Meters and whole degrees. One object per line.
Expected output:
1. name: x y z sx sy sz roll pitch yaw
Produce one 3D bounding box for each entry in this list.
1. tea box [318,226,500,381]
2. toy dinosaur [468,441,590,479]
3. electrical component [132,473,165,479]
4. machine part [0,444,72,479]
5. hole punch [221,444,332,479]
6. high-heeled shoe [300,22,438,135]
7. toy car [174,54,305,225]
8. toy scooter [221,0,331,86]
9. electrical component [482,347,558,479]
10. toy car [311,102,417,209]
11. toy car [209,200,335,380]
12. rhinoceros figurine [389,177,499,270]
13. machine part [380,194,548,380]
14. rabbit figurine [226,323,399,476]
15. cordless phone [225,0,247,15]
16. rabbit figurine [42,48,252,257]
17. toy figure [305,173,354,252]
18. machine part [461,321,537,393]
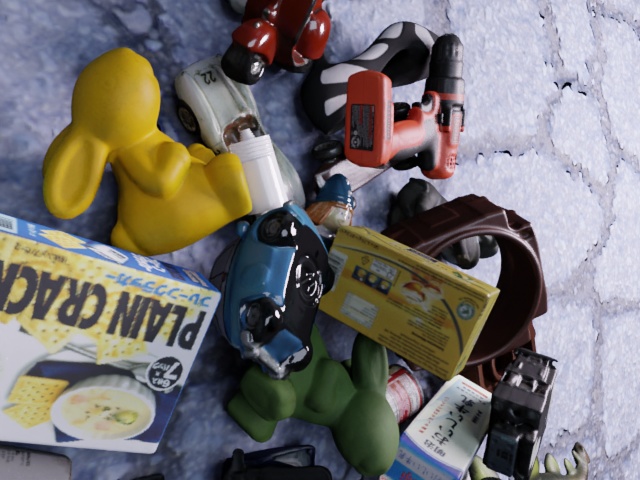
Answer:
1. tea box: 0.086 0.059 0.562 0.068 0.170 0.098 -1 116 -64
2. toy dinosaur: 0.223 0.380 0.653 0.471 0.105 0.198 -30 84 -40
3. electrical component: -0.152 0.286 0.501 0.075 0.048 0.119 5 85 -37
4. machine part: -0.282 0.184 0.395 0.243 0.079 0.079 25 72 -31
5. hole punch: -0.048 0.280 0.565 0.116 0.092 0.142 1 87 -7
6. high-heeled shoe: 0.091 -0.196 0.685 0.249 0.086 0.145 -3 67 -19
7. toy car: -0.082 -0.097 0.579 0.073 0.056 0.201 -40 109 -32
8. toy scooter: -0.030 -0.236 0.556 0.075 0.135 0.184 32 31 5
9. electrical component: 0.237 0.212 0.640 0.134 0.058 0.114 -34 129 -49
10. toy car: 0.059 -0.106 0.686 0.202 0.053 0.089 -35 125 -33
11. toy car: -0.055 0.048 0.514 0.109 0.103 0.162 52 42 -45
12. rhinoceros figurine: 0.179 -0.017 0.760 0.190 0.073 0.112 31 58 -28
13. machine part: 0.173 0.060 0.672 0.201 0.087 0.201 -22 115 -6
14. rabbit figurine: 0.010 0.169 0.568 0.170 0.121 0.159 36 41 7
15. cordless phone: -0.018 -0.319 0.567 0.146 0.184 0.088 -20 94 -35
16. rabbit figurine: -0.166 -0.077 0.480 0.162 0.122 0.173 -25 123 -13
17. toy figure: -0.001 -0.002 0.607 0.154 0.058 0.064 -62 161 2
18. machine part: 0.263 0.180 0.809 0.179 0.056 0.179 3 85 -37
